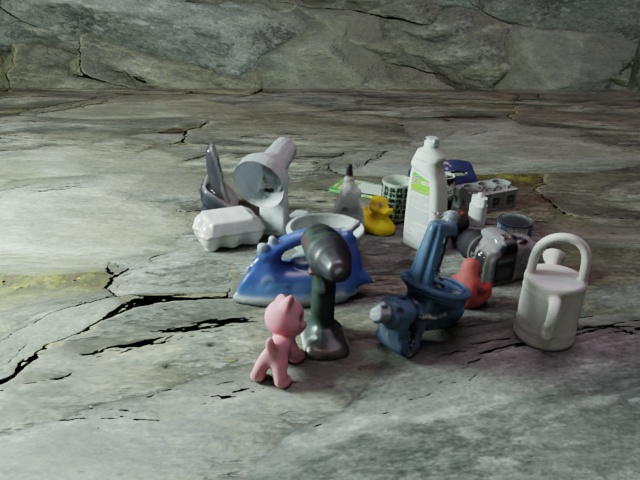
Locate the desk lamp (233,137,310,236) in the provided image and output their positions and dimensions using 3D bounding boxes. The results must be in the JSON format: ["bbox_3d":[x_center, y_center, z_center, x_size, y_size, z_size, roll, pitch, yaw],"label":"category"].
[{"bbox_3d":[-0.105,-0.118,1.314,0.117,0.214,0.203,10,26,17],"label":"desk lamp"}]

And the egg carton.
[{"bbox_3d":[-0.205,-0.027,1.283,0.151,0.069,0.107,-11,28,-25],"label":"egg carton"}]

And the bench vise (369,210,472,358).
[{"bbox_3d":[0.174,0.071,0.919,0.121,0.220,0.208,16,28,28],"label":"bench vise"}]

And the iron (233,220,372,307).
[{"bbox_3d":[-0.035,0.039,1.067,0.259,0.141,0.118,-6,26,-17],"label":"iron"}]

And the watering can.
[{"bbox_3d":[0.388,0.074,0.957,0.101,0.194,0.172,0,25,-3],"label":"watering can"}]

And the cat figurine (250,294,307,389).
[{"bbox_3d":[-0.060,0.140,0.874,0.067,0.118,0.128,7,26,12],"label":"cat figurine"}]

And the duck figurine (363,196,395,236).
[{"bbox_3d":[0.136,-0.066,1.370,0.078,0.086,0.104,-18,31,-36],"label":"duck figurine"}]

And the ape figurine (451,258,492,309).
[{"bbox_3d":[0.280,0.076,1.067,0.076,0.092,0.077,-22,34,-40],"label":"ape figurine"}]

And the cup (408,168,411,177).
[{"bbox_3d":[0.270,-0.137,1.521,0.091,0.095,0.118,18,29,31],"label":"cup"}]

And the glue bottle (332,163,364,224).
[{"bbox_3d":[0.066,-0.092,1.318,0.078,0.173,0.037,-1,25,-5],"label":"glue bottle"}]

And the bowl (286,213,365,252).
[{"bbox_3d":[0.011,0.004,1.224,0.167,0.075,0.167,2,25,0],"label":"bowl"}]

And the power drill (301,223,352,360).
[{"bbox_3d":[0.010,0.078,0.905,0.076,0.208,0.229,-3,25,-9],"label":"power drill"}]

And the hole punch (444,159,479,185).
[{"bbox_3d":[0.387,-0.170,1.607,0.109,0.091,0.101,-3,25,-9],"label":"hole punch"}]

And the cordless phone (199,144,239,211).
[{"bbox_3d":[-0.252,-0.155,1.419,0.094,0.185,0.147,-2,25,-8],"label":"cordless phone"}]

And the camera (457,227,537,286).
[{"bbox_3d":[0.362,0.016,1.190,0.143,0.101,0.136,-9,27,-22],"label":"camera"}]
